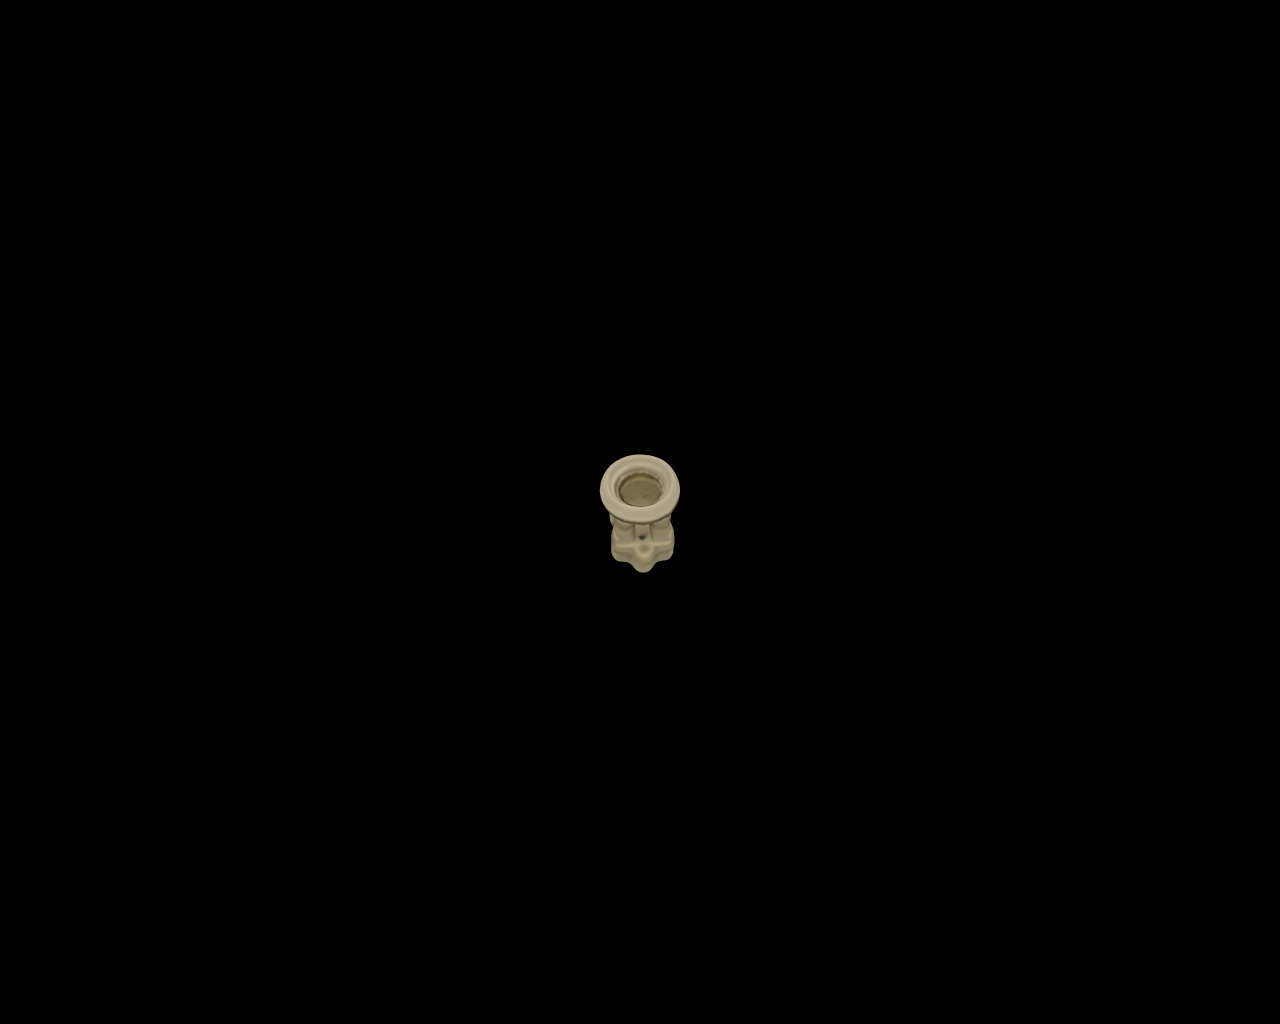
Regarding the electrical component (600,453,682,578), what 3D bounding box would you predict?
[{"bbox_3d":[0.001,-0.003,0.650,0.048,0.066,0.055,-3,-36,-2],"label":"electrical component"}]
